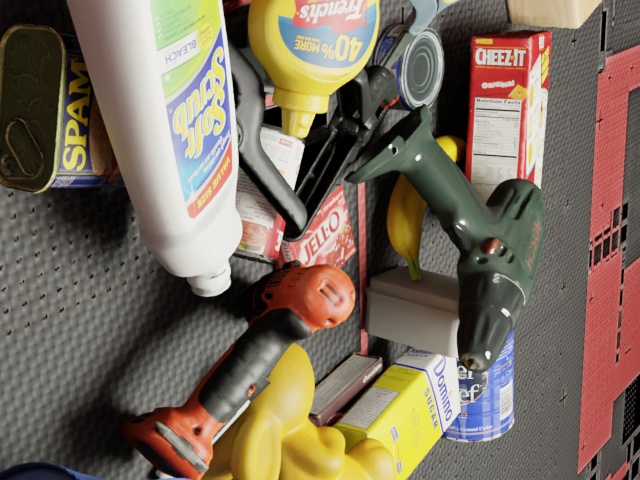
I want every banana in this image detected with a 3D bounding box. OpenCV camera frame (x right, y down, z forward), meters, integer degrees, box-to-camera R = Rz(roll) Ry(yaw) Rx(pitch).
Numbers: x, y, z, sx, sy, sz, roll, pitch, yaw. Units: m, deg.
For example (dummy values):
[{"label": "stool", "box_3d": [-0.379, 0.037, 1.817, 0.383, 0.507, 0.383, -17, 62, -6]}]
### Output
[{"label": "banana", "box_3d": [0.106, -0.052, 1.095, 0.069, 0.037, 0.197, 61, 42, -40]}]

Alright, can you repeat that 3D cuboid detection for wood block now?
[{"label": "wood block", "box_3d": [0.256, -0.352, 1.193, 0.090, 0.090, 0.206, -47, 135, -37]}]

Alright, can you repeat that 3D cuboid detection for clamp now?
[{"label": "clamp", "box_3d": [0.023, -0.091, 0.933, 0.165, 0.036, 0.209, -65, 172, 22]}, {"label": "clamp", "box_3d": [-0.081, -0.068, 0.765, 0.120, 0.039, 0.171, -24, 106, -28]}]

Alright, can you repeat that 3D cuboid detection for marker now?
[{"label": "marker", "box_3d": [-0.084, 0.149, 0.859, 0.121, 0.020, 0.020, -46, 138, -11]}]

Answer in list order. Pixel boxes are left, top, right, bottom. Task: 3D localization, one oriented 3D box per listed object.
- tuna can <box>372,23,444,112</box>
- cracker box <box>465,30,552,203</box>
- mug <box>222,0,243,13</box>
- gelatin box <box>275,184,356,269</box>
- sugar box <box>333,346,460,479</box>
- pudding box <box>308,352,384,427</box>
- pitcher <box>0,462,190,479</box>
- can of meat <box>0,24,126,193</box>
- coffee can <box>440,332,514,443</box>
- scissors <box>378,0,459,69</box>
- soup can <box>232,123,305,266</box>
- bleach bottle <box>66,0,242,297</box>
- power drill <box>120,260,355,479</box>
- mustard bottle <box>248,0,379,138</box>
[{"label": "tuna can", "box_3d": [0.088, -0.168, 1.046, 0.085, 0.034, 0.086, -22, 118, -51]}, {"label": "cracker box", "box_3d": [0.204, -0.120, 1.172, 0.164, 0.072, 0.214, -34, 127, -67]}, {"label": "mug", "box_3d": [-0.096, -0.217, 0.723, 0.117, 0.093, 0.081, 21, 74, -19]}, {"label": "gelatin box", "box_3d": [-0.006, 0.001, 0.957, 0.089, 0.030, 0.073, -44, 133, -41]}, {"label": "sugar box", "box_3d": [0.081, 0.176, 1.050, 0.175, 0.048, 0.093, -37, 128, -45]}, {"label": "pudding box", "box_3d": [0.023, 0.176, 1.043, 0.113, 0.039, 0.090, -38, 128, -46]}, {"label": "pitcher", "box_3d": [-0.124, 0.232, 0.753, 0.242, 0.149, 0.145, 32, 70, -58]}, {"label": "can of meat", "box_3d": [-0.158, -0.082, 0.686, 0.083, 0.058, 0.102, -5, 103, -58]}, {"label": "coffee can", "box_3d": [0.164, 0.138, 1.184, 0.102, 0.103, 0.140, -31, 124, -48]}, {"label": "scissors", "box_3d": [0.075, -0.195, 0.924, 0.096, 0.202, 0.016, -1, 64, -42]}, {"label": "soup can", "box_3d": [-0.055, -0.037, 0.840, 0.068, 0.069, 0.102, 20, 82, -56]}, {"label": "bleach bottle", "box_3d": [-0.090, -0.077, 0.685, 0.102, 0.068, 0.251, -47, 138, -43]}, {"label": "power drill", "box_3d": [-0.067, 0.094, 0.814, 0.057, 0.185, 0.187, 44, 72, -9]}, {"label": "mustard bottle", "box_3d": [-0.002, -0.167, 0.751, 0.096, 0.058, 0.192, 1, 107, -34]}]
